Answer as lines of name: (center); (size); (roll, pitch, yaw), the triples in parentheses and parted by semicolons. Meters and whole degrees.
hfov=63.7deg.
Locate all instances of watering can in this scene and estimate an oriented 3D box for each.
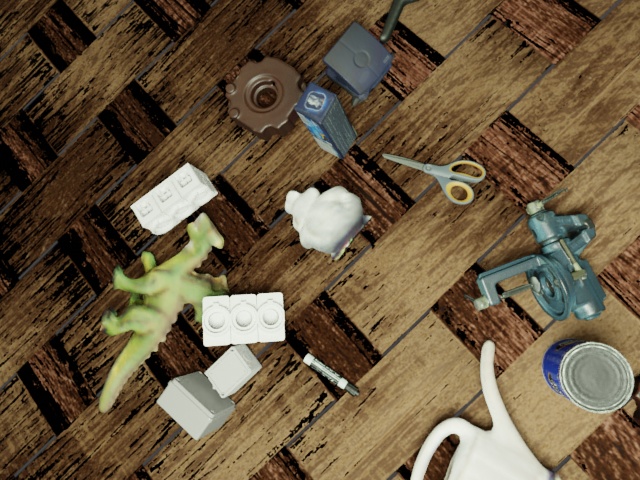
watering can: (0.288, 0.365, 0.847); (0.225, 0.103, 0.349); (26, 86, 15)

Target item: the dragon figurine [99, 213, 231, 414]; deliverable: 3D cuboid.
dragon figurine: (-0.287, 0.146, 1.027); (0.243, 0.121, 0.413); (7, 82, 6)

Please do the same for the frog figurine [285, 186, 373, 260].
frog figurine: (0.003, -0.050, 0.990); (0.160, 0.124, 0.135); (38, 109, 5)
